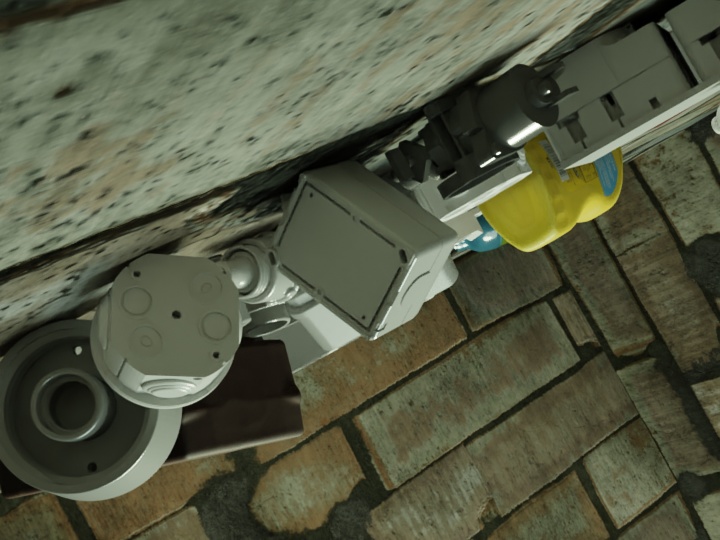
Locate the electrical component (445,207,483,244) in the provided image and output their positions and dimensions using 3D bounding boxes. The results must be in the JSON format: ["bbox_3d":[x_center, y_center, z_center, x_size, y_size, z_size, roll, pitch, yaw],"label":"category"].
[{"bbox_3d":[0.065,-0.045,0.902,0.081,0.063,0.042,-28,177,-11],"label":"electrical component"}]

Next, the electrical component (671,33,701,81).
[{"bbox_3d":[0.231,-0.151,0.857,0.081,0.042,0.064,-30,178,38],"label":"electrical component"}]

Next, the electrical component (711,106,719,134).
[{"bbox_3d":[0.239,-0.100,0.641,0.040,0.040,0.078,-27,176,-23],"label":"electrical component"}]

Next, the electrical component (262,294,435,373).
[{"bbox_3d":[-0.019,0.020,0.970,0.150,0.089,0.062,-29,177,10],"label":"electrical component"}]

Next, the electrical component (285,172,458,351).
[{"bbox_3d":[0.001,-0.008,0.745,0.113,0.057,0.078,-29,-141,9],"label":"electrical component"}]

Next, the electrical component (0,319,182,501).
[{"bbox_3d":[-0.162,0.079,0.623,0.108,0.108,0.060,-28,170,-5],"label":"electrical component"}]

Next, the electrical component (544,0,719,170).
[{"bbox_3d":[0.207,-0.139,0.687,0.186,0.060,0.105,-30,176,23],"label":"electrical component"}]

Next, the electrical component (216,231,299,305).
[{"bbox_3d":[-0.070,0.001,0.689,0.048,0.048,0.062,-31,169,30],"label":"electrical component"}]

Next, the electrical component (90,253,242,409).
[{"bbox_3d":[-0.104,0.032,0.584,0.080,0.080,0.051,-27,171,-26],"label":"electrical component"}]

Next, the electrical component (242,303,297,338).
[{"bbox_3d":[-0.083,0.017,0.853,0.099,0.064,0.099,-18,166,-5],"label":"electrical component"}]

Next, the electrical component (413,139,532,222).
[{"bbox_3d":[0.068,-0.068,0.700,0.080,0.051,0.080,-28,177,-2],"label":"electrical component"}]

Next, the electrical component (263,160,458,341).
[{"bbox_3d":[-0.003,-0.017,0.600,0.061,0.096,0.061,-23,145,-56],"label":"electrical component"}]

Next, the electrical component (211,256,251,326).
[{"bbox_3d":[-0.105,0.024,0.717,0.055,0.047,0.055,-28,176,-2],"label":"electrical component"}]
